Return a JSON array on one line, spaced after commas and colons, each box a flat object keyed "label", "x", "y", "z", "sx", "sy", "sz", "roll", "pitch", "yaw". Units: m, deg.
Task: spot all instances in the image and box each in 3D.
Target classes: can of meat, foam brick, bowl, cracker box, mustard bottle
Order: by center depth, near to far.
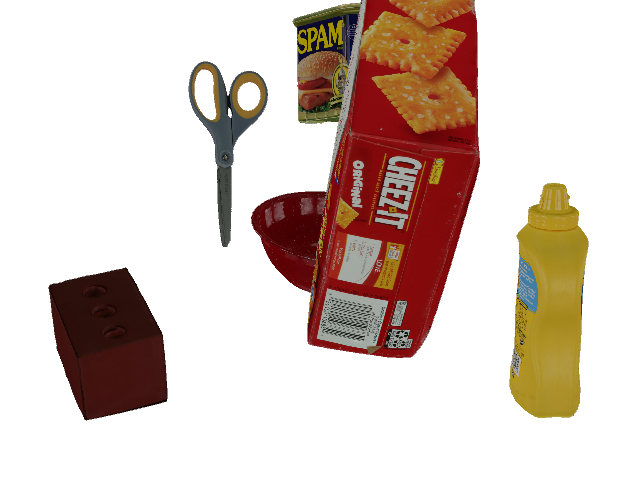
[{"label": "cracker box", "x": 0.046, "y": -0.064, "z": 0.623, "sx": 0.072, "sy": 0.213, "sz": 0.164, "roll": 10, "pitch": -45, "yaw": 0}, {"label": "foam brick", "x": -0.131, "y": 0.063, "z": 0.656, "sx": 0.052, "sy": 0.051, "sz": 0.078, "roll": -12, "pitch": 36, "yaw": -22}, {"label": "can of meat", "x": 0.021, "y": -0.137, "z": 0.843, "sx": 0.057, "sy": 0.084, "sz": 0.102, "roll": -3, "pitch": 3, "yaw": -31}, {"label": "mustard bottle", "x": 0.193, "y": 0.046, "z": 0.904, "sx": 0.058, "sy": 0.192, "sz": 0.096, "roll": -1, "pitch": 18, "yaw": 2}, {"label": "bowl", "x": 0.013, "y": 0.009, "z": 1.013, "sx": 0.162, "sy": 0.055, "sz": 0.162, "roll": 5, "pitch": 24, "yaw": -3}]

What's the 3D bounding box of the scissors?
[{"label": "scissors", "x": -0.088, "y": -0.100, "z": 1.161, "sx": 0.096, "sy": 0.202, "sz": 0.016, "roll": -15, "pitch": -4, "yaw": -18}]
